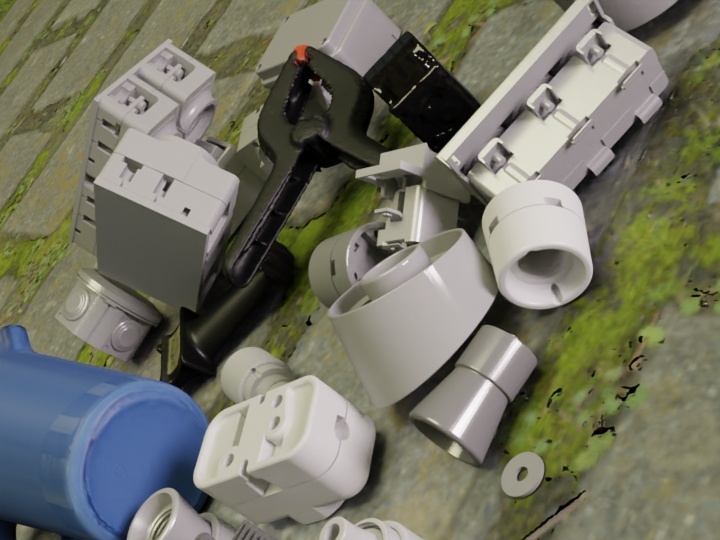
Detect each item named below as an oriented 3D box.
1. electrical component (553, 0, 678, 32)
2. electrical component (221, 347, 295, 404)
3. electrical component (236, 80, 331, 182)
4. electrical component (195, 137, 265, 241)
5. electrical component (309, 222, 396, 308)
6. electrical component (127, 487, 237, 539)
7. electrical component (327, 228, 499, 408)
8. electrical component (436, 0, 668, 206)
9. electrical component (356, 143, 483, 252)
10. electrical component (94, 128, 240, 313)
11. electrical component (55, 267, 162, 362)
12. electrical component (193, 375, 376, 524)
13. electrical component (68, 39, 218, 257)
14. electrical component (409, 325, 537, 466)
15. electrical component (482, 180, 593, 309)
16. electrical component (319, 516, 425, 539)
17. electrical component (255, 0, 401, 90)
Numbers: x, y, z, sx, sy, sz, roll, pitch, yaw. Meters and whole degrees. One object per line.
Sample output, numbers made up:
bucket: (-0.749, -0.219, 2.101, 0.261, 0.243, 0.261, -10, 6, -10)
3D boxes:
electrical component: (0.170, -0.196, 0.676, 0.108, 0.060, 0.108, -34, 33, 26)
electrical component: (-0.060, 0.077, 0.695, 0.040, 0.040, 0.078, -54, 30, -8)
electrical component: (-0.054, -0.115, 0.894, 0.089, 0.050, 0.055, -31, 35, 28)
electrical component: (-0.133, -0.063, 0.932, 0.096, 0.061, 0.062, -53, 30, -6)
electrical component: (0.000, 0.000, 0.689, 0.047, 0.055, 0.055, -12, 46, 52)
electrical component: (-0.104, 0.162, 0.642, 0.045, 0.055, 0.045, -34, 33, 26)
electrical component: (0.032, 0.023, 0.601, 0.099, 0.064, 0.099, -32, 9, 5)
electrical component: (0.112, -0.085, 0.617, 0.121, 0.079, 0.063, -48, 54, 3)
electrical component: (0.040, -0.039, 0.666, 0.042, 0.081, 0.063, -5, 74, 51)
electrical component: (-0.149, -0.036, 0.829, 0.150, 0.089, 0.061, 115, 180, -62)
electrical component: (-0.212, 0.037, 0.907, 0.051, 0.080, 0.080, -57, 30, -2)
electrical component: (-0.040, 0.106, 0.615, 0.095, 0.059, 0.053, -25, 38, 36)
electrical component: (-0.192, -0.096, 0.954, 0.105, 0.060, 0.186, -53, -6, -41)
electrical component: (0.061, 0.061, 0.551, 0.065, 0.044, 0.044, -53, 29, -15)
electrical component: (0.095, -0.012, 0.575, 0.055, 0.055, 0.047, -33, 37, 27)
electrical component: (0.007, 0.139, 0.512, 0.043, 0.062, 0.043, -34, 33, 26)
electrical component: (-0.030, -0.191, 0.942, 0.113, 0.057, 0.078, -7, 50, 50)
